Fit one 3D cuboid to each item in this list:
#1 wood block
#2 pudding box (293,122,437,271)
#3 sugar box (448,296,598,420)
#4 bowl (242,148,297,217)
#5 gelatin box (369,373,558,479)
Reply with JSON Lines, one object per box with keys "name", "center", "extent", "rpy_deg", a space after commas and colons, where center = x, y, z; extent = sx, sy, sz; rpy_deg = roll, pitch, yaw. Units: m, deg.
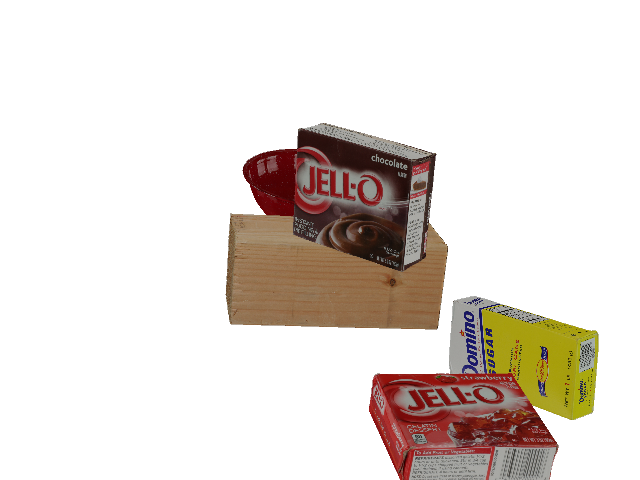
{"name": "wood block", "center": [0.012, 0.031, 1.065], "extent": [0.206, 0.091, 0.090], "rpy_deg": [3, 17, -9]}
{"name": "pudding box", "center": [0.032, -0.036, 0.832], "extent": [0.114, 0.090, 0.039], "rpy_deg": [18, 26, 33]}
{"name": "sugar box", "center": [0.220, 0.126, 1.180], "extent": [0.048, 0.093, 0.177], "rpy_deg": [-9, 16, -42]}
{"name": "bowl", "center": [-0.014, -0.053, 1.255], "extent": [0.162, 0.055, 0.162], "rpy_deg": [6, 26, -3]}
{"name": "gelatin box", "center": [0.079, 0.105, 0.605], "extent": [0.089, 0.030, 0.073], "rpy_deg": [2, 25, -13]}
